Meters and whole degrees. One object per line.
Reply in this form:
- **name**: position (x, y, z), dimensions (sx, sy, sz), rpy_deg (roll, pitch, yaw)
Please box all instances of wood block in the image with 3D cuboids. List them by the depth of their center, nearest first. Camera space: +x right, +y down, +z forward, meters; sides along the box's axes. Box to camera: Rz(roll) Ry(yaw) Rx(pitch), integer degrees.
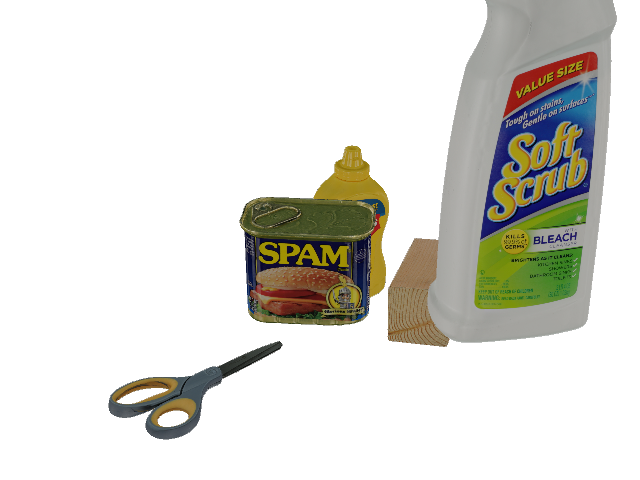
- **wood block**: position (0.167, 0.075, 1.626), dimensions (0.091, 0.090, 0.206), rpy_deg (5, 21, 14)

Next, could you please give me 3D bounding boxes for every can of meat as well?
- **can of meat**: position (-0.009, 0.017, 0.828), dimensions (0.102, 0.084, 0.057), rpy_deg (3, 30, 5)

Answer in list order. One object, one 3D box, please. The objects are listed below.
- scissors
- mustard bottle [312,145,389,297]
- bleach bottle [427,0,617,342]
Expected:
- **scissors**: position (-0.104, 0.145, 1.038), dimensions (0.201, 0.016, 0.096), rpy_deg (-12, 32, -28)
- **mustard bottle**: position (0.034, -0.021, 1.267), dimensions (0.096, 0.192, 0.058), rpy_deg (-9, 29, -20)
- **bleach bottle**: position (0.116, -0.065, 0.624), dimensions (0.102, 0.251, 0.068), rpy_deg (-5, 27, -6)
